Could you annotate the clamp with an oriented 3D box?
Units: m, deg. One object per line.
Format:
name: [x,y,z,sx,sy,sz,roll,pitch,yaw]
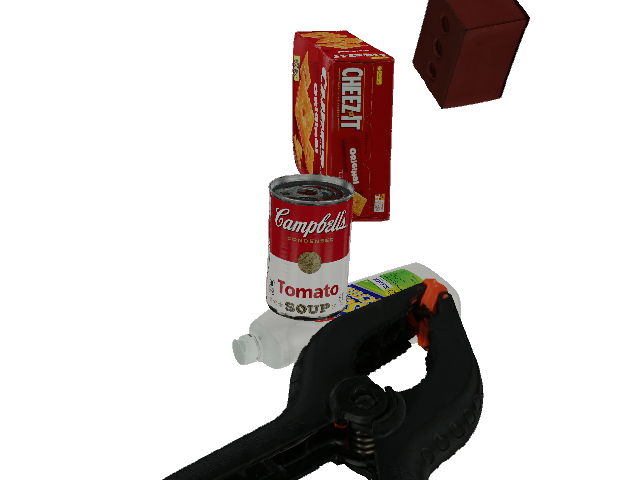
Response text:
clamp: [0.023,0.081,0.416,0.120,0.039,0.171,29,50,21]

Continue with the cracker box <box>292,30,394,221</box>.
cracker box: [0.019,-0.128,1.130,0.072,0.164,0.214,-3,19,-9]

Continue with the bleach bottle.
bleach bottle: [0.025,0.094,1.179,0.250,0.068,0.103,-15,33,-26]

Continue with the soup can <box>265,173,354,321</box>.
soup can: [-0.010,0.005,0.855,0.068,0.102,0.068,3,22,-1]

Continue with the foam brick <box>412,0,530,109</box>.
foam brick: [0.104,-0.140,0.753,0.051,0.053,0.078,-15,-34,-19]
